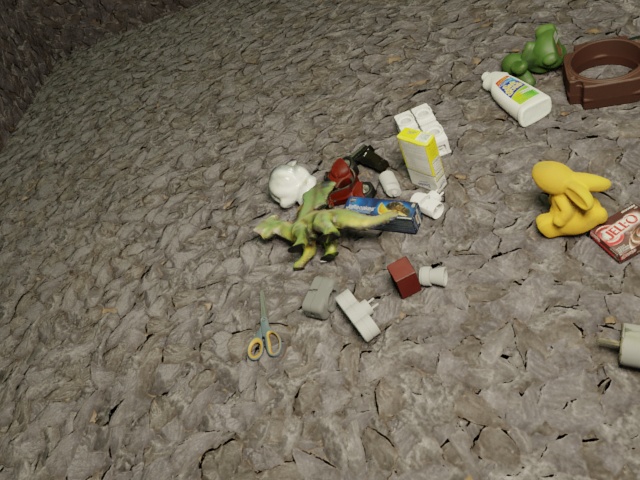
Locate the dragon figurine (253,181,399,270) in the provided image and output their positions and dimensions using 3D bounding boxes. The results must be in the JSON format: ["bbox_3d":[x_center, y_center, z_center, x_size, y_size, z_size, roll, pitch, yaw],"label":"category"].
[{"bbox_3d":[0.004,-0.068,1.342,0.407,0.120,0.249,-21,49,19],"label":"dragon figurine"}]

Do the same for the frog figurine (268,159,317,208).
[{"bbox_3d":[-0.073,-0.147,1.489,0.162,0.122,0.136,47,113,36],"label":"frog figurine"}]
